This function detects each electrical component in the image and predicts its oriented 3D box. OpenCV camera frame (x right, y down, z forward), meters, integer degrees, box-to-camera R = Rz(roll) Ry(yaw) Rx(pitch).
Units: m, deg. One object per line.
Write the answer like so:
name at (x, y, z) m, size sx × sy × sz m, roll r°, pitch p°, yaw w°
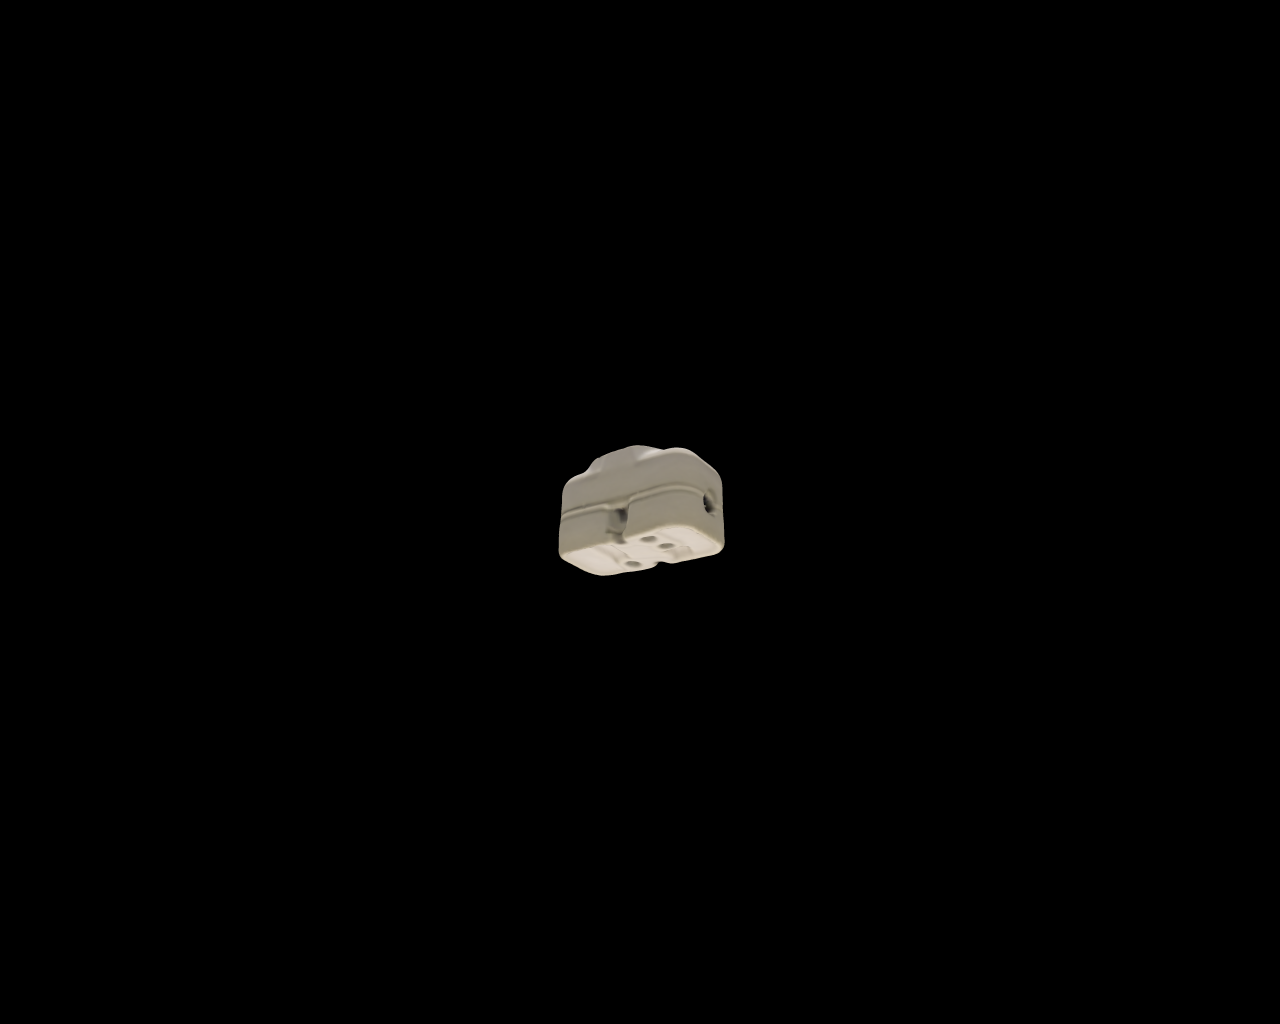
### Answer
electrical component at (0.001, -0.003, 0.650) m, size 0.095 × 0.059 × 0.053 m, roll -14°, pitch -27°, yaw 29°
